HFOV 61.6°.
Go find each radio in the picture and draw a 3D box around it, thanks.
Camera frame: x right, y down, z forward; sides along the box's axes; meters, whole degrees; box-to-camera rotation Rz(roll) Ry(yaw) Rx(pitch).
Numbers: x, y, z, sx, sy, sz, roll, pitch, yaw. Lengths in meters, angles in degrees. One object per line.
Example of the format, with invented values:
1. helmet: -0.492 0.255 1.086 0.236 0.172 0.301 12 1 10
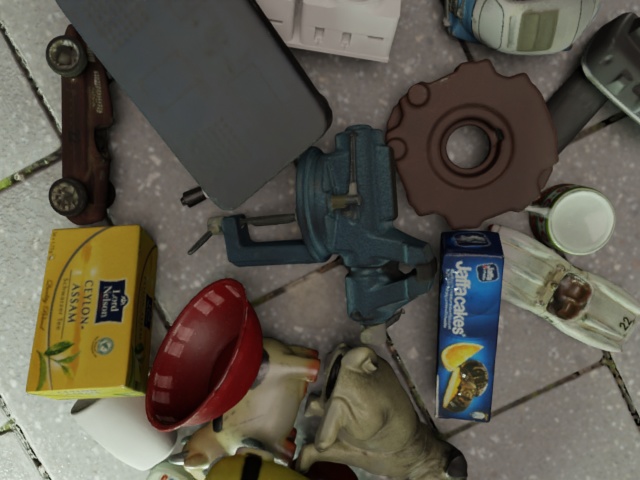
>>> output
1. radio: -0.098 -0.152 0.464 0.131 0.073 0.229 -34 103 14

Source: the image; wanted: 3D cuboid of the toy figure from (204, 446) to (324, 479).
1. toy figure: -0.028 0.261 0.507 0.180 0.089 0.082 24 94 15

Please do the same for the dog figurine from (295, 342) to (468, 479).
1. dog figurine: 0.088 0.197 0.569 0.191 0.121 0.172 18 136 -5

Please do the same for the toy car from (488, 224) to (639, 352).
1. toy car: 0.256 0.053 0.592 0.202 0.056 0.073 28 96 -3

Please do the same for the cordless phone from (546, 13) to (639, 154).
1. cordless phone: 0.313 -0.129 0.571 0.146 0.089 0.184 39 106 -5

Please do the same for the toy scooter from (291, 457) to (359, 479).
1. toy scooter: 0.037 0.317 0.585 0.184 0.135 0.075 40 97 -3

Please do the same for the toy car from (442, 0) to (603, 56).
1. toy car: 0.205 -0.231 0.521 0.162 0.103 0.109 -6 141 4

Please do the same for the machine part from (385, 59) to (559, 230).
1. machine part: 0.156 -0.097 0.562 0.179 0.056 0.179 2 101 9

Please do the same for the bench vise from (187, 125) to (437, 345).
1. bench vise: -0.004 0.000 0.560 0.241 0.129 0.223 -4 105 17

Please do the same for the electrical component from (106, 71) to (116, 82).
1. electrical component: -0.174 -0.214 0.557 0.119 0.075 0.047 -28 97 6

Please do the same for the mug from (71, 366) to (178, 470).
1. mug: -0.201 0.195 0.606 0.109 0.081 0.107 -33 106 -4

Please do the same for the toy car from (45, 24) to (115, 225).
1. toy car: -0.242 -0.116 0.560 0.053 0.089 0.202 3 95 2

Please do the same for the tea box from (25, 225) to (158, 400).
1. tea box: -0.229 0.074 0.556 0.098 0.068 0.169 -5 66 0

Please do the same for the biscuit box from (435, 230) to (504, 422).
1. biscuit box: 0.154 0.092 0.564 0.059 0.063 0.202 2 113 13

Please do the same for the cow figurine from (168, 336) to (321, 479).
1. cow figurine: -0.084 0.201 0.597 0.127 0.085 0.194 19 93 1
